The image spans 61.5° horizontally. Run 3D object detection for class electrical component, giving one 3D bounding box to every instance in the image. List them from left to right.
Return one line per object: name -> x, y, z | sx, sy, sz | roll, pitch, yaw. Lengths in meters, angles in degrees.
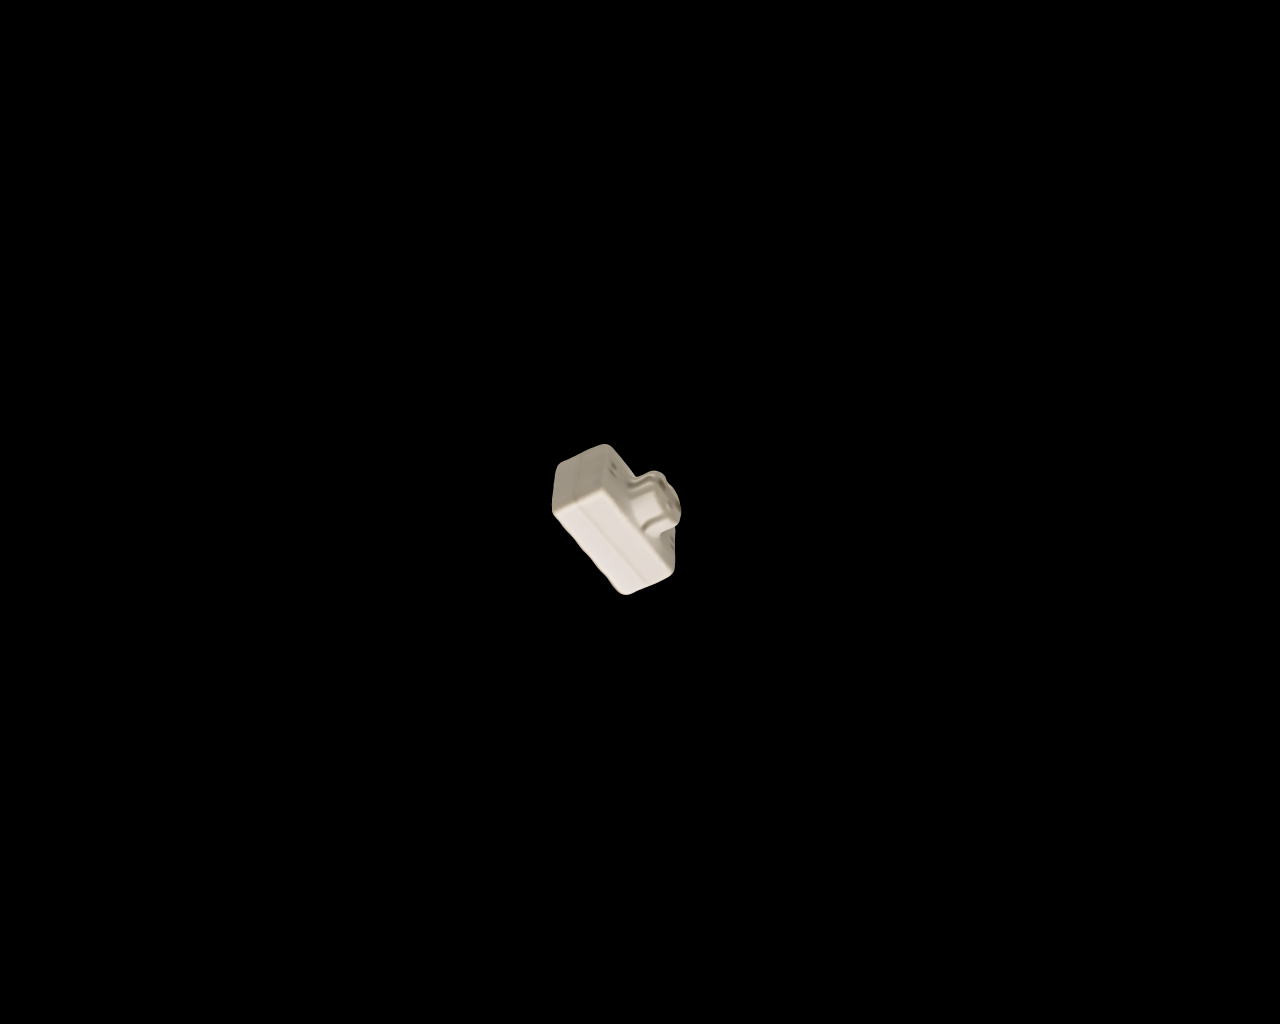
electrical component -> 0.001, -0.003, 0.650 | 0.075, 0.047, 0.083 | -25, -54, 20
